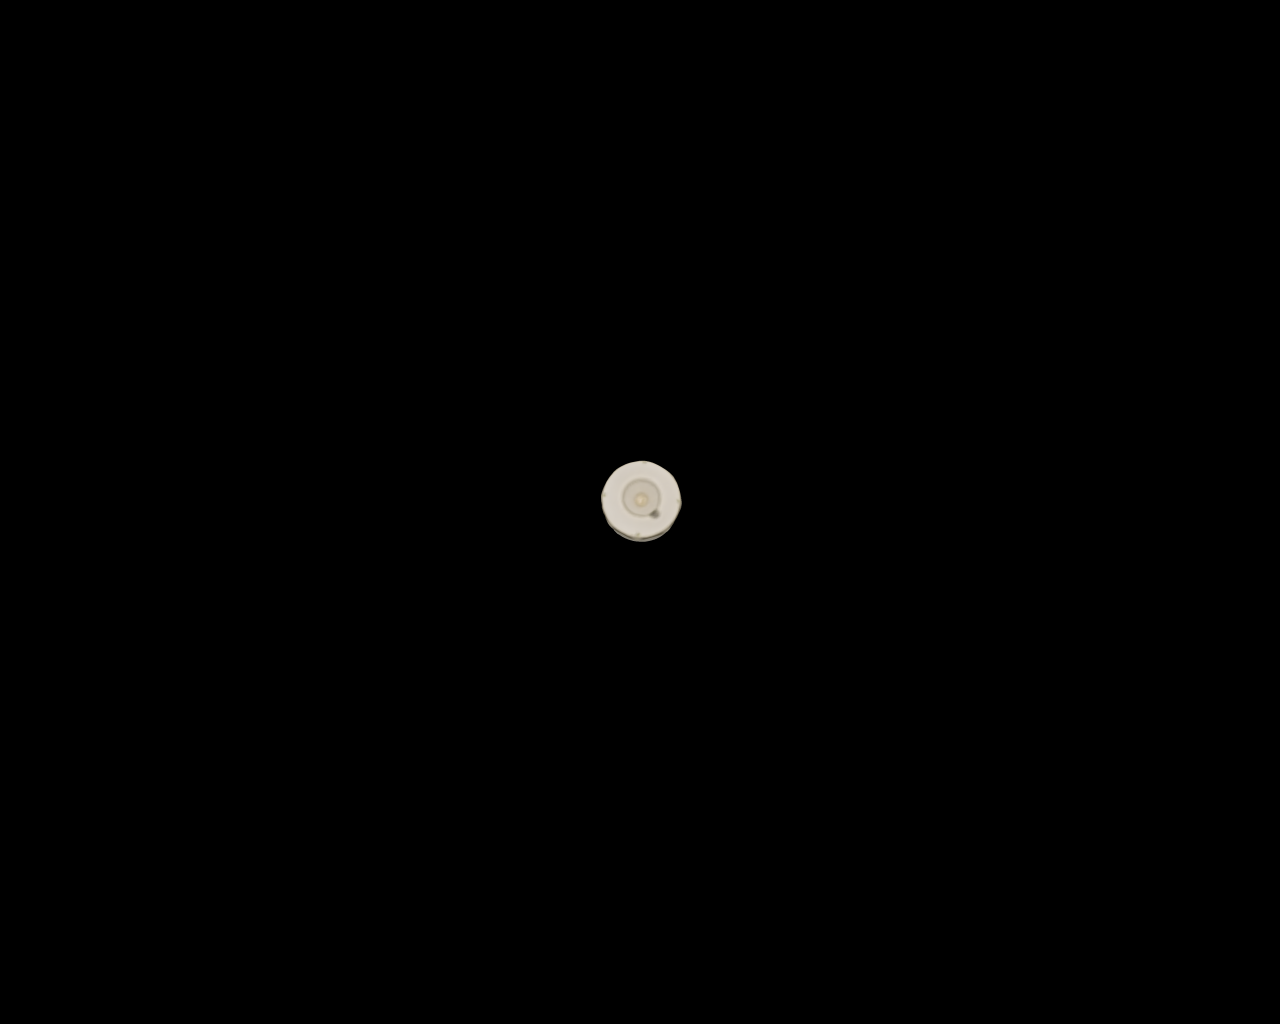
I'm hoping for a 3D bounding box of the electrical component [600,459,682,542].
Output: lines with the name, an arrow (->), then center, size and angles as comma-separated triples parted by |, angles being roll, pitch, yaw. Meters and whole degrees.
electrical component -> 0.001, -0.003, 0.650 | 0.048, 0.048, 0.062 | 0, -12, 0
